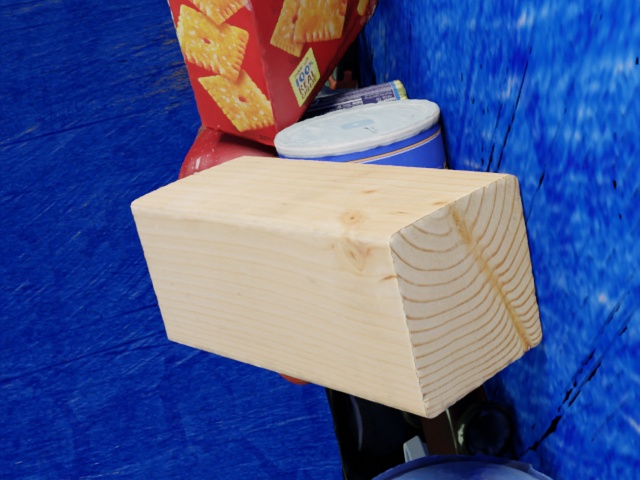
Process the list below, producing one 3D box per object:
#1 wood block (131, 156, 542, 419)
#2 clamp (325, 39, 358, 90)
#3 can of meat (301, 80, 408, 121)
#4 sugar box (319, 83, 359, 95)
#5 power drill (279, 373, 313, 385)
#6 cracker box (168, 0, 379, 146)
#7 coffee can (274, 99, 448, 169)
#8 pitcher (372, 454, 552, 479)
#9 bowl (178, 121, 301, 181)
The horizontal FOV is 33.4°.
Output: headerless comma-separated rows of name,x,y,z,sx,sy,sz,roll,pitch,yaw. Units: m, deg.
wood block,0.001,0.014,0.561,0.207,0.090,0.091,8,117,48
clamp,-0.025,-0.221,0.944,0.165,0.036,0.210,-29,78,49
can of meat,0.025,-0.067,0.790,0.102,0.084,0.057,82,174,-57
sugar box,0.014,-0.142,1.048,0.093,0.048,0.176,-107,9,-50
power drill,-0.006,0.001,0.904,0.184,0.057,0.187,-55,-49,-36
cracker box,-0.027,-0.191,0.662,0.164,0.072,0.214,-58,-25,-33
coffee can,0.036,-0.007,0.670,0.103,0.103,0.140,-113,10,-73
pitcher,0.085,0.253,0.580,0.145,0.149,0.243,-121,14,-63
bowl,-0.051,-0.015,0.758,0.162,0.055,0.162,23,127,33
